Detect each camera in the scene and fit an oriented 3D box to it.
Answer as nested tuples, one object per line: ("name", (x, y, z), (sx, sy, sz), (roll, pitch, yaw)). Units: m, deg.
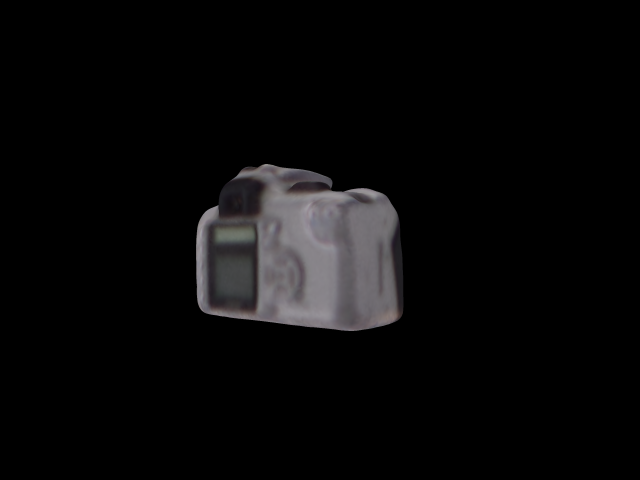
("camera", (0.004, 0.001, 0.400), (0.142, 0.101, 0.137), (0, 0, 40))
